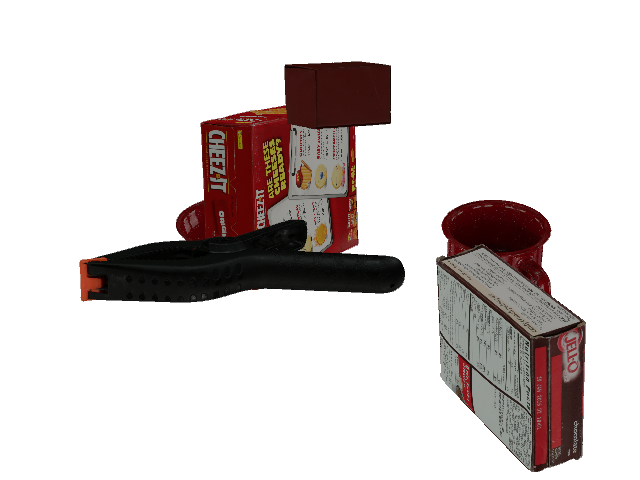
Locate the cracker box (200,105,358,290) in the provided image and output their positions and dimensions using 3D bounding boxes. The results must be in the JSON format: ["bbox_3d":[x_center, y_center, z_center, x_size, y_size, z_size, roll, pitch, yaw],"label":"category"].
[{"bbox_3d":[-0.038,-0.055,1.116,0.072,0.164,0.213,6,15,29],"label":"cracker box"}]

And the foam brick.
[{"bbox_3d":[0.015,-0.124,0.910,0.078,0.051,0.053,-7,16,-29],"label":"foam brick"}]

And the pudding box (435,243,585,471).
[{"bbox_3d":[0.109,0.065,0.621,0.039,0.090,0.114,-14,27,-19],"label":"pudding box"}]

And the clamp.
[{"bbox_3d":[-0.058,0.018,0.736,0.209,0.036,0.165,-8,13,-32],"label":"clamp"}]

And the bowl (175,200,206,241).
[{"bbox_3d":[-0.097,0.000,1.319,0.162,0.055,0.162,1,27,-1],"label":"bowl"}]

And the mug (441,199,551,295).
[{"bbox_3d":[0.159,0.027,0.929,0.093,0.081,0.117,-20,36,-26],"label":"mug"}]
